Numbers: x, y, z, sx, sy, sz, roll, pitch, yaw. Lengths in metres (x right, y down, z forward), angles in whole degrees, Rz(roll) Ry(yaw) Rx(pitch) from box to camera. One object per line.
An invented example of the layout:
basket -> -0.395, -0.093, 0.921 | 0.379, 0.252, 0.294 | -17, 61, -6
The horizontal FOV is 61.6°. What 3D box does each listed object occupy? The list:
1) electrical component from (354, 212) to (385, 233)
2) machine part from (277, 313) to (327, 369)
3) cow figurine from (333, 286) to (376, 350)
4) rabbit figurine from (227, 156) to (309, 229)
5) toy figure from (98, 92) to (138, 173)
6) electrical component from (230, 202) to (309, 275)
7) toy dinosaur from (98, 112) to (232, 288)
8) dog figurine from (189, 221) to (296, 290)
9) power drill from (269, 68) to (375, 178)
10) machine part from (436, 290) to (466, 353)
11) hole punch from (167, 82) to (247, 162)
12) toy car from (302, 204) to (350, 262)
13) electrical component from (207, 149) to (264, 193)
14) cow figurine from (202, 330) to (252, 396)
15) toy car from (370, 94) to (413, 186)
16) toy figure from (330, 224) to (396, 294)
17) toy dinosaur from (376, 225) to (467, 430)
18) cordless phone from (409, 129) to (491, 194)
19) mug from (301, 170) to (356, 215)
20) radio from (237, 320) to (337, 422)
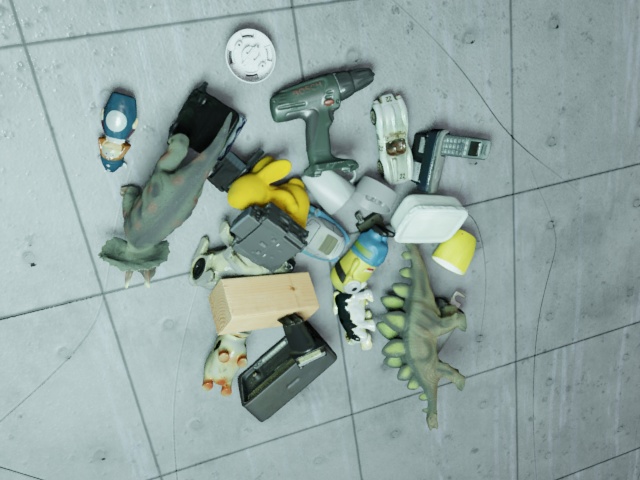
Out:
electrical component -> 0.120, -0.035, 1.256 | 0.063, 0.021, 0.094 | -35, 114, -4
machine part -> -0.039, 0.211, 1.135 | 0.084, 0.039, 0.138 | -25, 122, 2
cow figurine -> 0.082, 0.195, 1.296 | 0.098, 0.068, 0.167 | -8, 107, -9
rabbit figurine -> -0.104, -0.090, 1.098 | 0.173, 0.122, 0.162 | 15, 96, -38
toy figure -> -0.390, -0.201, 1.025 | 0.064, 0.058, 0.154 | 21, 105, 17
electrical component -> -0.106, -0.007, 1.053 | 0.134, 0.058, 0.115 | 36, 122, -24
toy dinosaur -> -0.289, -0.058, 0.989 | 0.131, 0.192, 0.405 | 21, 136, -30
dog figurine -> -0.166, 0.065, 1.168 | 0.172, 0.121, 0.190 | -31, 139, 31
power drill -> 0.023, -0.239, 1.100 | 0.232, 0.086, 0.207 | -12, 92, -8
machine part -> 0.291, 0.234, 1.370 | 0.079, 0.079, 0.243 | 28, 98, -23
hole punch -> -0.218, -0.224, 1.064 | 0.116, 0.092, 0.142 | 33, 99, 5
toy car -> -0.002, -0.004, 1.186 | 0.161, 0.103, 0.109 | 33, 96, -22
electrical component -> -0.171, -0.151, 1.092 | 0.048, 0.075, 0.119 | 42, 95, -1
cow figurine -> -0.200, 0.237, 1.205 | 0.085, 0.127, 0.194 | 18, 116, -21
toy car -> 0.161, -0.221, 1.189 | 0.073, 0.056, 0.201 | -16, 112, -12
toy figure -> 0.096, 0.043, 1.230 | 0.082, 0.089, 0.180 | 23, 106, -32
toy dinosaur -> 0.235, 0.197, 1.252 | 0.199, 0.105, 0.471 | 0, 80, -3
cordless phone -> 0.304, -0.178, 1.237 | 0.184, 0.089, 0.146 | 2, 107, -22
mug -> 0.020, -0.127, 1.164 | 0.107, 0.081, 0.109 | 39, 98, -15
radio -> -0.081, 0.297, 1.243 | 0.229, 0.131, 0.073 | -39, 114, -2
